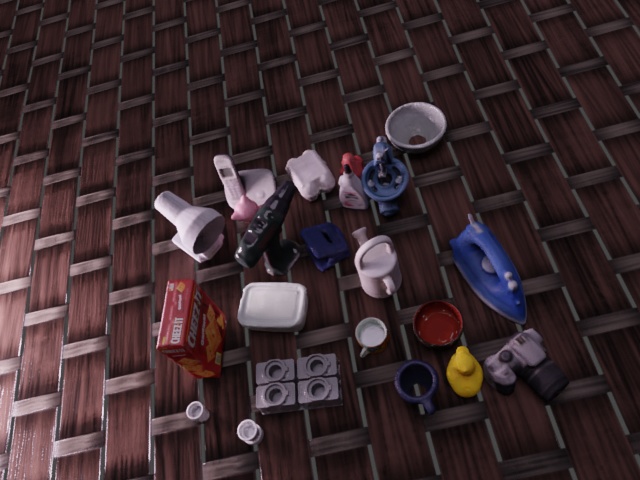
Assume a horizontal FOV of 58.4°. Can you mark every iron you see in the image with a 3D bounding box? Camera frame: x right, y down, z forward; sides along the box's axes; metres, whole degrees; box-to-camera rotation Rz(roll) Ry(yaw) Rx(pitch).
[{"bbox_3d":[0.396,0.060,1.299,0.118,0.142,0.257,-26,57,-3],"label":"iron"}]

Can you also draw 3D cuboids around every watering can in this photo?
[{"bbox_3d":[0.127,0.047,1.341,0.172,0.194,0.101,36,73,29],"label":"watering can"}]

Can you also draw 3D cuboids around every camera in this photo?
[{"bbox_3d":[0.432,0.270,1.186,0.143,0.101,0.136,-36,58,-9],"label":"camera"}]

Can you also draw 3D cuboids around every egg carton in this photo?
[{"bbox_3d":[-0.026,-0.181,1.592,0.107,0.069,0.150,-30,57,-5],"label":"egg carton"}]

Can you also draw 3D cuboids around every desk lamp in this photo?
[{"bbox_3d":[-0.331,-0.030,1.487,0.202,0.214,0.118,30,70,27],"label":"desk lamp"}]

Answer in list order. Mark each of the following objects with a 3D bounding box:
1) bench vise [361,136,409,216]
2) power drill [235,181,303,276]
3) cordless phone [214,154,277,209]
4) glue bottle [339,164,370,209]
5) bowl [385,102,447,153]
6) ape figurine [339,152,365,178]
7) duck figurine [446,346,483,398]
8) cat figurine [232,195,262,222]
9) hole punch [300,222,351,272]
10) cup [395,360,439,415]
[{"bbox_3d":[0.150,-0.194,1.467,0.121,0.220,0.207,-22,57,0],"label":"bench vise"},{"bbox_3d":[-0.114,-0.010,1.425,0.075,0.209,0.230,25,68,26],"label":"power drill"},{"bbox_3d":[-0.202,-0.168,1.557,0.147,0.185,0.094,-9,58,9],"label":"cordless phone"},{"bbox_3d":[0.081,-0.141,1.479,0.078,0.173,0.037,4,60,16],"label":"glue bottle"},{"bbox_3d":[0.267,-0.298,1.590,0.167,0.075,0.167,-6,58,10],"label":"bowl"},{"bbox_3d":[0.085,-0.205,1.566,0.078,0.092,0.076,-28,57,-4],"label":"ape figurine"},{"bbox_3d":[0.309,0.278,1.221,0.077,0.086,0.104,-7,58,10],"label":"duck figurine"},{"bbox_3d":[-0.172,-0.081,1.537,0.128,0.118,0.067,-20,57,1],"label":"cat figurine"},{"bbox_3d":[0.013,0.005,1.455,0.101,0.091,0.108,-32,57,-7],"label":"hole punch"},{"bbox_3d":[0.213,0.322,1.211,0.091,0.095,0.117,-26,57,-2],"label":"cup"}]
